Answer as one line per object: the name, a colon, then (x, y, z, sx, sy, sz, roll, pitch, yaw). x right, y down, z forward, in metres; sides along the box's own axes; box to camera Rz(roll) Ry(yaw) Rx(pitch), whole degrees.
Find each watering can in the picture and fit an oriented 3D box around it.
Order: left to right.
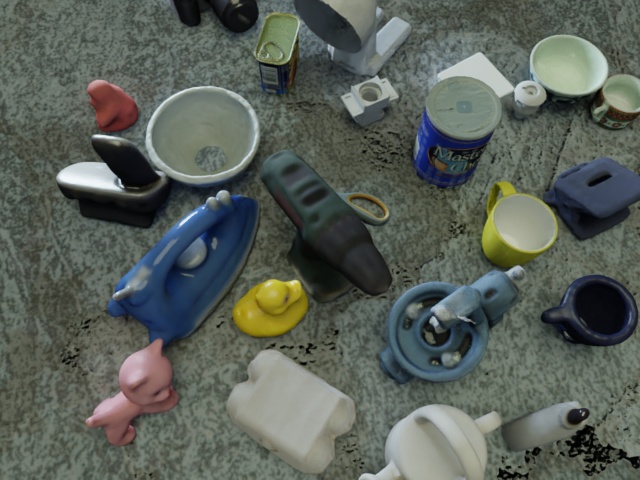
watering can: (0.126, 0.240, 0.633, 0.100, 0.194, 0.173, 38, 71, 15)

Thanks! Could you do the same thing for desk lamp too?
desk lamp: (0.059, -0.355, 0.878, 0.117, 0.213, 0.203, 33, 70, 13)

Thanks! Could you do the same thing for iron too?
iron: (-0.169, 0.011, 0.755, 0.118, 0.141, 0.259, 33, 70, 13)

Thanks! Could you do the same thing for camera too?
camera: (-0.174, -0.418, 0.963, 0.143, 0.101, 0.136, -27, 70, -12)

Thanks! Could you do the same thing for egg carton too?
egg carton: (-0.037, 0.212, 0.710, 0.150, 0.069, 0.107, 30, 69, 11)

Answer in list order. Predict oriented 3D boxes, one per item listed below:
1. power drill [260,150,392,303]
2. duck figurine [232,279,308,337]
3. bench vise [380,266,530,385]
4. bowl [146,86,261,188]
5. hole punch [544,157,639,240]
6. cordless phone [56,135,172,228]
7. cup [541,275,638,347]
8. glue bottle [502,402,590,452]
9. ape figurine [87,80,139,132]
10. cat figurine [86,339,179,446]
power drill: (0.007, 0.003, 0.725, 0.076, 0.208, 0.229, -33, 71, -14)
duck figurine: (-0.067, 0.082, 0.756, 0.104, 0.086, 0.077, -19, 68, -9)
bench vise: (0.165, 0.078, 0.689, 0.121, 0.220, 0.208, 36, 71, 14)
bowl: (-0.169, -0.142, 0.858, 0.167, 0.075, 0.167, 0, 67, -1)
hole punch: (0.399, -0.070, 0.827, 0.109, 0.091, 0.101, -26, 69, -11)
cordless phone: (-0.291, -0.099, 0.777, 0.147, 0.185, 0.094, 6, 67, 2)
cup: (0.336, 0.104, 0.749, 0.118, 0.095, 0.091, -7, 67, -4)
glue bottle: (0.270, 0.210, 0.659, 0.078, 0.173, 0.037, -20, 68, -9)
ape figurine: (-0.324, -0.211, 0.875, 0.076, 0.092, 0.078, 13, 67, 5)
cat figurine: (-0.225, 0.184, 0.693, 0.128, 0.118, 0.067, -40, 72, -16)
